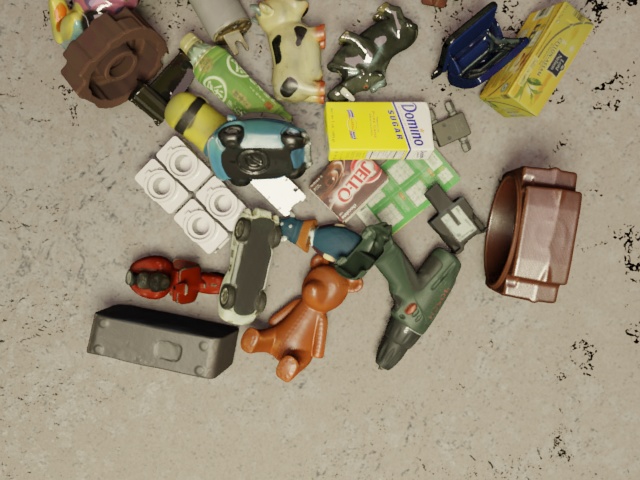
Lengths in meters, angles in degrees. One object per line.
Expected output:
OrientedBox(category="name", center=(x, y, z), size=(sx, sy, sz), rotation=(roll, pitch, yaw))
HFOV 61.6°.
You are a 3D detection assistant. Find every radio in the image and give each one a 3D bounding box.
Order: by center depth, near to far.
OrientedBox(category="radio", center=(-0.265, 0.170, 0.917), size=(0.230, 0.131, 0.073), rotation=(10, 91, 3))

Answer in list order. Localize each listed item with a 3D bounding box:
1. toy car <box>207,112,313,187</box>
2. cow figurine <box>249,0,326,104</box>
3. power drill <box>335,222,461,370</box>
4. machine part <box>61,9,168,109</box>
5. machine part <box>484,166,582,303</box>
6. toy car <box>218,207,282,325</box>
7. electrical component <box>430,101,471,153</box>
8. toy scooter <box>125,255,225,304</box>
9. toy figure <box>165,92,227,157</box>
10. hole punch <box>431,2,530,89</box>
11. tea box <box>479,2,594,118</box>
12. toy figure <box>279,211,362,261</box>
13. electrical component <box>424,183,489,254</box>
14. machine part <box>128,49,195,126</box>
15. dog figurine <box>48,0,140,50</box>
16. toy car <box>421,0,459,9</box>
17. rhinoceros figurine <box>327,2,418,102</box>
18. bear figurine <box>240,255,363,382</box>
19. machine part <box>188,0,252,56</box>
OrientedBox(category="toy car", center=(-0.093, -0.155, 0.845), size=(0.162, 0.109, 0.103), rotation=(-5, 52, 1))
OrientedBox(category="cow figurine", center=(-0.052, -0.332, 0.915), size=(0.127, 0.085, 0.194), rotation=(-2, 93, -3))
OrientedBox(category="power drill", center=(0.121, 0.086, 0.886), size=(0.207, 0.086, 0.232), rotation=(41, 87, -25))
OrientedBox(category="machine part", center=(-0.338, -0.298, 0.888), size=(0.179, 0.179, 0.056), rotation=(-41, 86, 4))
OrientedBox(category="machine part", center=(0.322, -0.010, 0.843), size=(0.087, 0.201, 0.201), rotation=(10, 93, 5))
OrientedBox(category="toy car", center=(-0.120, 0.044, 0.911), size=(0.073, 0.056, 0.201), rotation=(12, 91, -30))
OrientedBox(category="electrical component", center=(0.224, -0.189, 0.931), size=(0.063, 0.021, 0.094), rotation=(-24, 94, 4))
OrientedBox(category="toy scooter", center=(-0.253, 0.070, 0.912), size=(0.184, 0.135, 0.075), rotation=(6, 94, 4))
OrientedBox(category="toy figure", center=(-0.182, -0.182, 0.921), size=(0.180, 0.089, 0.082), rotation=(42, 87, 2))
OrientedBox(category="hole punch", center=(0.263, -0.302, 0.877), size=(0.142, 0.115, 0.092), rotation=(-43, 84, 1))
OrientedBox(category="tea box", center=(0.350, -0.288, 0.877), size=(0.068, 0.098, 0.169), rotation=(30, 95, -16))
OrientedBox(category="toy figure", center=(-0.003, -0.002, 0.928), size=(0.155, 0.064, 0.057), rotation=(15, 134, 18))
OrientedBox(category="electrical component", center=(0.223, -0.040, 0.924), size=(0.075, 0.048, 0.119), rotation=(-42, 89, 4))
OrientedBox(category="machine part", center=(-0.264, -0.273, 0.938), size=(0.139, 0.039, 0.084), rotation=(-48, 122, -3))
OrientedBox(category="dog figurine", center=(-0.328, -0.403, 0.883), size=(0.219, 0.108, 0.191), rotation=(-1, 90, 22))
OrientedBox(category="toy car", center=(0.214, -0.497, 0.907), size=(0.089, 0.053, 0.202), rotation=(13, 91, -1))
OrientedBox(category="rhinoceros figurine", center=(0.081, -0.310, 0.915), size=(0.190, 0.073, 0.112), rotation=(-44, 100, 2))
OrientedBox(category="bear figurine", center=(-0.023, 0.123, 0.906), size=(0.120, 0.132, 0.195), rotation=(35, 100, 22))
OrientedBox(category="machine part", center=(-0.191, -0.426, 0.919), size=(0.079, 0.079, 0.243), rotation=(-30, 89, 4))
